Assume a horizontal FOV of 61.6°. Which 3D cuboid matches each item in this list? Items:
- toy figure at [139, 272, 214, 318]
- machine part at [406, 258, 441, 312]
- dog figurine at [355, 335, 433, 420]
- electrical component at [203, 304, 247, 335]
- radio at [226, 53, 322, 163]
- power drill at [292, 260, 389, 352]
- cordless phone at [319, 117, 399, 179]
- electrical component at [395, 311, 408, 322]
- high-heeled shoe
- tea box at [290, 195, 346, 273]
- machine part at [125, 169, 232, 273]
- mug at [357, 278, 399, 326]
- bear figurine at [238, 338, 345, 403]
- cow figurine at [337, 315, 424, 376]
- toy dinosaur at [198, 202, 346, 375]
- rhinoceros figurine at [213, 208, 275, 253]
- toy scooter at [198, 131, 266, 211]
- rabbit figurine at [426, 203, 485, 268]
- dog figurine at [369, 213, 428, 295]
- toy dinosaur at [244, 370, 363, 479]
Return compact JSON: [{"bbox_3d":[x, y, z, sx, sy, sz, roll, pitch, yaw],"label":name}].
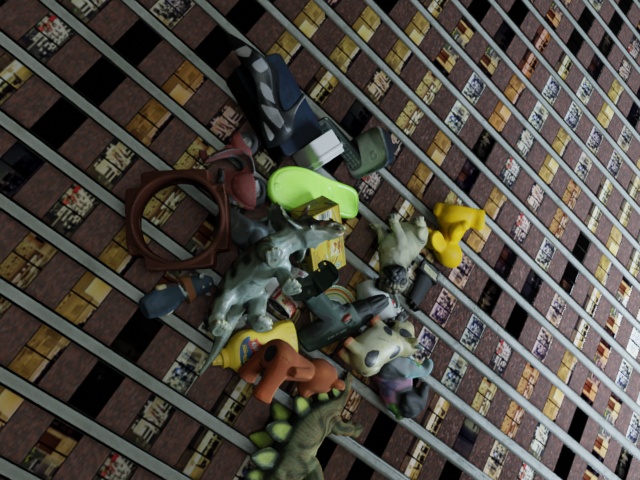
[{"bbox_3d":[-0.293,0.109,1.108,0.154,0.064,0.058,-25,58,-33],"label":"toy figure"},{"bbox_3d":[0.269,0.122,1.417,0.084,0.039,0.139,40,64,-26],"label":"machine part"},{"bbox_3d":[0.147,0.319,1.287,0.219,0.108,0.191,18,77,-20],"label":"dog figurine"},{"bbox_3d":[-0.200,0.160,1.161,0.102,0.045,0.078,-40,130,-24],"label":"electrical component"},{"bbox_3d":[-0.103,-0.311,1.262,0.131,0.073,0.229,-35,101,-28],"label":"radio"},{"bbox_3d":[0.035,0.138,1.194,0.232,0.086,0.207,-32,138,-5],"label":"power drill"},{"bbox_3d":[0.087,-0.246,1.309,0.184,0.147,0.089,43,57,-19],"label":"cordless phone"},{"bbox_3d":[0.194,0.208,1.349,0.021,0.094,0.063,39,97,14],"label":"electrical component"},{"bbox_3d":[-0.143,-0.324,1.181,0.249,0.086,0.145,42,101,4],"label":"high-heeled shoe"},{"bbox_3d":[-0.003,-0.004,1.231,0.098,0.068,0.169,-25,127,-29],"label":"tea box"},{"bbox_3d":[-0.283,-0.039,1.081,0.201,0.087,0.201,-3,85,-5],"label":"machine part"},{"bbox_3d":[0.143,0.146,1.322,0.109,0.081,0.107,-17,81,-24],"label":"mug"},{"bbox_3d":[-0.053,0.289,1.132,0.132,0.120,0.195,-52,127,-4],"label":"bear figurine"},{"bbox_3d":[0.147,0.238,1.210,0.195,0.085,0.127,-28,68,-39],"label":"cow figurine"},{"bbox_3d":[-0.134,0.077,1.089,0.405,0.192,0.131,-44,116,12],"label":"toy dinosaur"},{"bbox_3d":[-0.148,-0.008,1.199,0.190,0.073,0.112,25,65,-22],"label":"rhinoceros figurine"},{"bbox_3d":[-0.196,-0.152,1.188,0.135,0.075,0.183,-6,82,-29],"label":"toy scooter"},{"bbox_3d":[0.350,-0.010,1.439,0.162,0.122,0.173,3,100,-25],"label":"rabbit figurine"},{"bbox_3d":[0.210,0.045,1.331,0.172,0.121,0.190,2,72,-21],"label":"dog figurine"},{"bbox_3d":[-0.057,0.463,1.161,0.198,0.105,0.471,42,57,-8],"label":"toy dinosaur"}]
